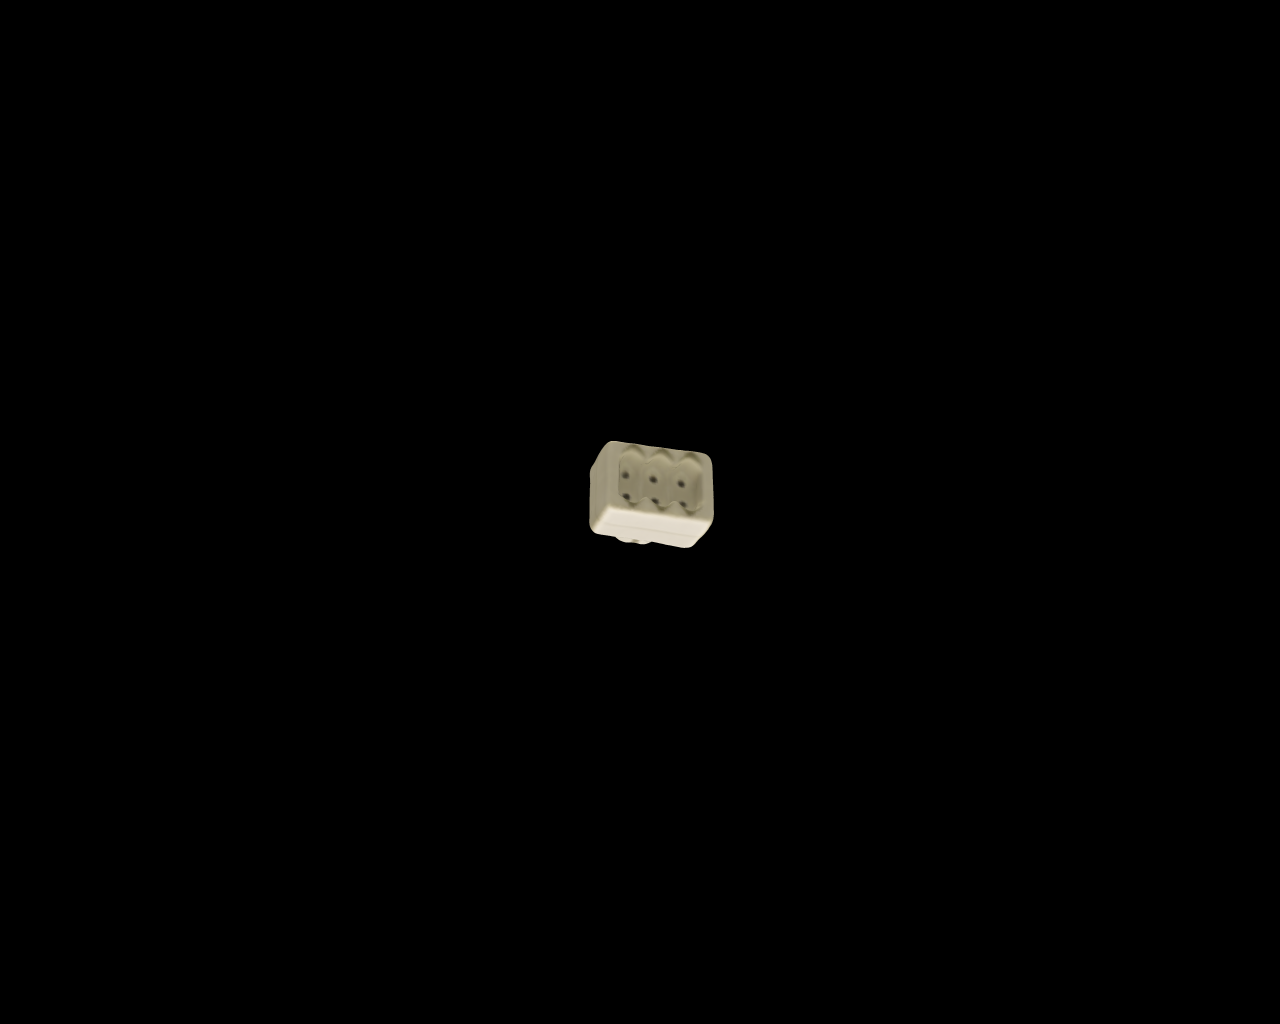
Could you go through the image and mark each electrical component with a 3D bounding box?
[{"bbox_3d":[0.001,-0.003,0.650,0.066,0.047,0.076,8,-28,-16],"label":"electrical component"}]
